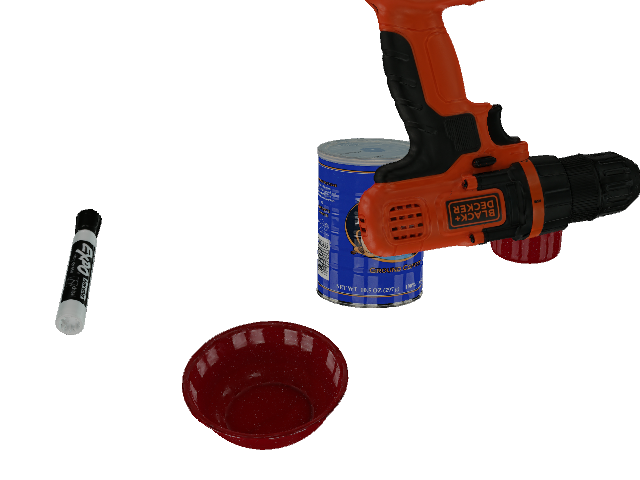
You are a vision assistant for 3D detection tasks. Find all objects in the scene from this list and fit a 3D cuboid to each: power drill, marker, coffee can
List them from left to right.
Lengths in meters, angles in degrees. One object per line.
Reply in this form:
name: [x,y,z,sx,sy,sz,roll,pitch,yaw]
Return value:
marker: [-0.168,0.018,0.748,0.020,0.020,0.121,0,39,-4]
coffee can: [0.048,-0.019,1.005,0.103,0.140,0.103,0,15,0]
power drill: [0.105,-0.090,0.663,0.184,0.187,0.057,-10,7,-9]

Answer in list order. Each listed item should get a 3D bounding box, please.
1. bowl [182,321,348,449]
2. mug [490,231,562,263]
bowl: [-0.052,0.151,1.044,0.162,0.055,0.162,-3,37,2]
mug: [0.248,-0.029,1.248,0.093,0.081,0.117,21,33,39]
